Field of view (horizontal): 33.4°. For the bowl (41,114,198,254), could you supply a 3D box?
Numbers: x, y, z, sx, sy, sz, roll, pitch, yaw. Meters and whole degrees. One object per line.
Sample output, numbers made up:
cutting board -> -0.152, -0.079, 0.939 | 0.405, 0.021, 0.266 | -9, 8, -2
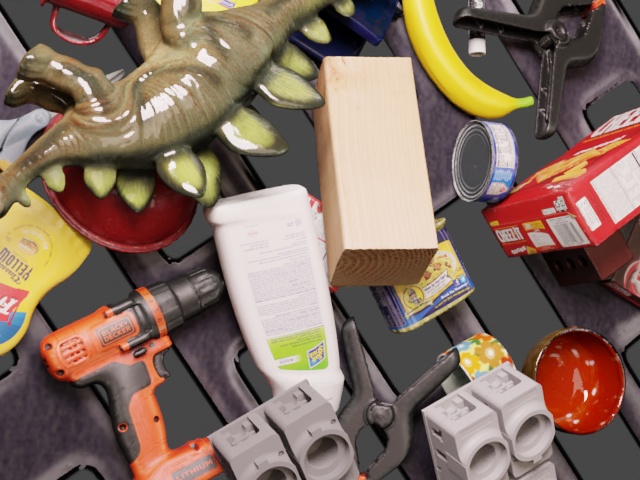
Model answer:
bowl -> -0.172, -0.072, 0.981 | 0.161, 0.055, 0.162 | 16, 59, -29

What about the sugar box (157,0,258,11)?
sugar box -> -0.095, -0.279, 1.071 | 0.093, 0.048, 0.176 | 27, 76, -15

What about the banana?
banana -> 0.142, -0.197, 1.149 | 0.197, 0.037, 0.069 | 47, 72, -9

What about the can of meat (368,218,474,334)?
can of meat -> 0.099, 0.037, 1.092 | 0.102, 0.058, 0.084 | -28, 95, -20

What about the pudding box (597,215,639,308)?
pudding box -> 0.374, 0.020, 1.203 | 0.090, 0.039, 0.113 | 29, 74, -14

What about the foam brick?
foam brick -> 0.287, 0.014, 1.152 | 0.051, 0.078, 0.053 | -31, 94, -22

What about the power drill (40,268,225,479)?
power drill -> -0.143, 0.136, 0.994 | 0.184, 0.057, 0.187 | -25, 90, -21

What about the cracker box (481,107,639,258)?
cracker box -> 0.298, -0.069, 1.121 | 0.213, 0.164, 0.072 | -35, 97, -20

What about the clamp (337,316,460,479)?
clamp -> 0.071, 0.168, 1.056 | 0.120, 0.039, 0.171 | 8, 92, 11

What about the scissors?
scissors -> -0.265, -0.092, 1.000 | 0.201, 0.016, 0.096 | -18, 91, -21

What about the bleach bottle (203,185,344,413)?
bleach bottle -> -0.038, 0.079, 1.020 | 0.102, 0.068, 0.251 | -12, 101, -9

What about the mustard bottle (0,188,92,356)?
mustard bottle -> -0.297, 0.049, 0.947 | 0.096, 0.058, 0.191 | 41, 72, -17

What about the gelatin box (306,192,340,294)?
gelatin box -> -0.007, 0.001, 1.073 | 0.089, 0.030, 0.073 | 31, 76, -13

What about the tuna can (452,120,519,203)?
tuna can -> 0.173, -0.082, 1.119 | 0.033, 0.086, 0.086 | 3, 82, -22

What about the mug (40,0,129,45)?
mug -> -0.214, -0.239, 1.006 | 0.081, 0.093, 0.117 | 18, 105, -22

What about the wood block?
wood block -> 0.049, -0.066, 1.034 | 0.090, 0.090, 0.206 | -1, 65, -9

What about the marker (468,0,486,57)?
marker -> 0.172, -0.263, 1.179 | 0.020, 0.020, 0.121 | 3, 82, -20

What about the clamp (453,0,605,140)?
clamp -> 0.243, -0.226, 1.169 | 0.164, 0.036, 0.209 | 48, 57, -7
